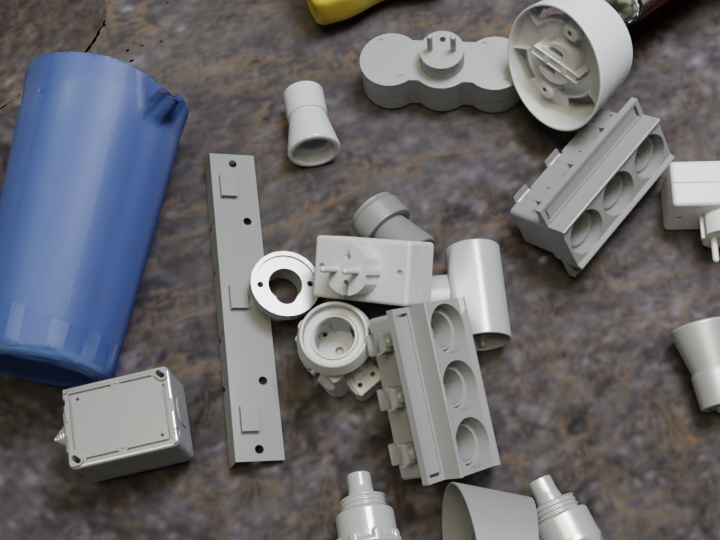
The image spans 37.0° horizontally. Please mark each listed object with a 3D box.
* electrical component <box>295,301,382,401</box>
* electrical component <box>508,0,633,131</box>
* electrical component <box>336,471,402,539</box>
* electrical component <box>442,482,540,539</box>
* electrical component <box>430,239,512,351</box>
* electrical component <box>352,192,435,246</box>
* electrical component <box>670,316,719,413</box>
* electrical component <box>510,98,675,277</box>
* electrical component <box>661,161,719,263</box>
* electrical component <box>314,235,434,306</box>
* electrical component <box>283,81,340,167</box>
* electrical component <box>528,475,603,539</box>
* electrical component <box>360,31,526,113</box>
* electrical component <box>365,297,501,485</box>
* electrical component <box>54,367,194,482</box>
[{"bbox_3d":[-0.017,0.058,0.815,0.058,0.057,0.078,-39,69,-11],"label":"electrical component"},{"bbox_3d":[0.161,-0.165,0.839,0.099,0.099,0.064,38,54,19],"label":"electrical component"},{"bbox_3d":[0.003,0.176,0.771,0.048,0.048,0.062,-11,60,1],"label":"electrical component"},{"bbox_3d":[0.088,0.195,0.726,0.064,0.099,0.099,5,68,1],"label":"electrical component"},{"bbox_3d":[0.073,0.021,0.828,0.079,0.043,0.077,-6,67,3],"label":"electrical component"},{"bbox_3d":[0.026,-0.029,0.853,0.045,0.045,0.055,-36,68,-9],"label":"electrical component"},{"bbox_3d":[0.259,0.072,0.790,0.044,0.044,0.065,-12,71,1],"label":"electrical component"},{"bbox_3d":[0.179,-0.067,0.840,0.121,0.078,0.063,-48,42,-14],"label":"electrical component"},{"bbox_3d":[0.281,-0.041,0.830,0.083,0.047,0.075,-1,67,6],"label":"electrical component"},{"bbox_3d":[0.000,0.000,0.797,0.083,0.076,0.047,5,93,32],"label":"electrical component"},{"bbox_3d":[-0.043,-0.126,0.904,0.044,0.044,0.065,-12,62,1],"label":"electrical component"},{"bbox_3d":[0.140,0.176,0.756,0.043,0.043,0.062,-24,66,-4],"label":"electrical component"},{"bbox_3d":[0.068,-0.173,0.893,0.138,0.073,0.052,3,68,7],"label":"electrical component"},{"bbox_3d":[0.051,0.086,0.771,0.063,0.079,0.121,-17,83,44],"label":"electrical component"},{"bbox_3d":[-0.178,0.118,0.804,0.096,0.061,0.061,-13,67,0],"label":"electrical component"}]
